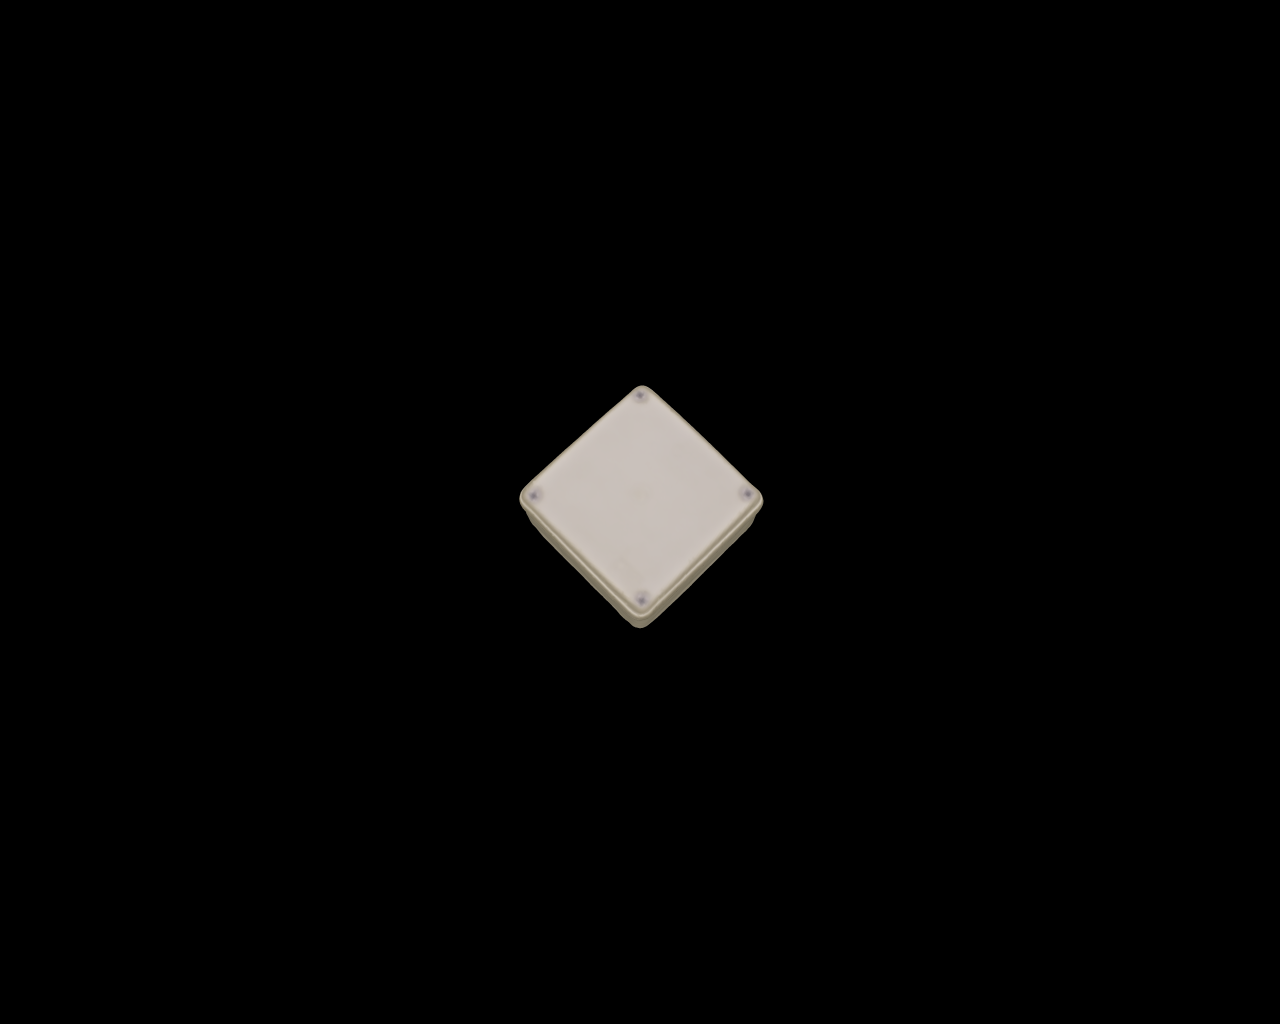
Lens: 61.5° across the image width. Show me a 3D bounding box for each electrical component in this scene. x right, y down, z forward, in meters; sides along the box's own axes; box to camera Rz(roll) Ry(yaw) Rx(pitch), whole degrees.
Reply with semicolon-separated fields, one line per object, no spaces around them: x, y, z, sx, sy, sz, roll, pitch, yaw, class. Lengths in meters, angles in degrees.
0.001;-0.003;0.650;0.109;0.109;0.056;-43;-12;-11;electrical component
